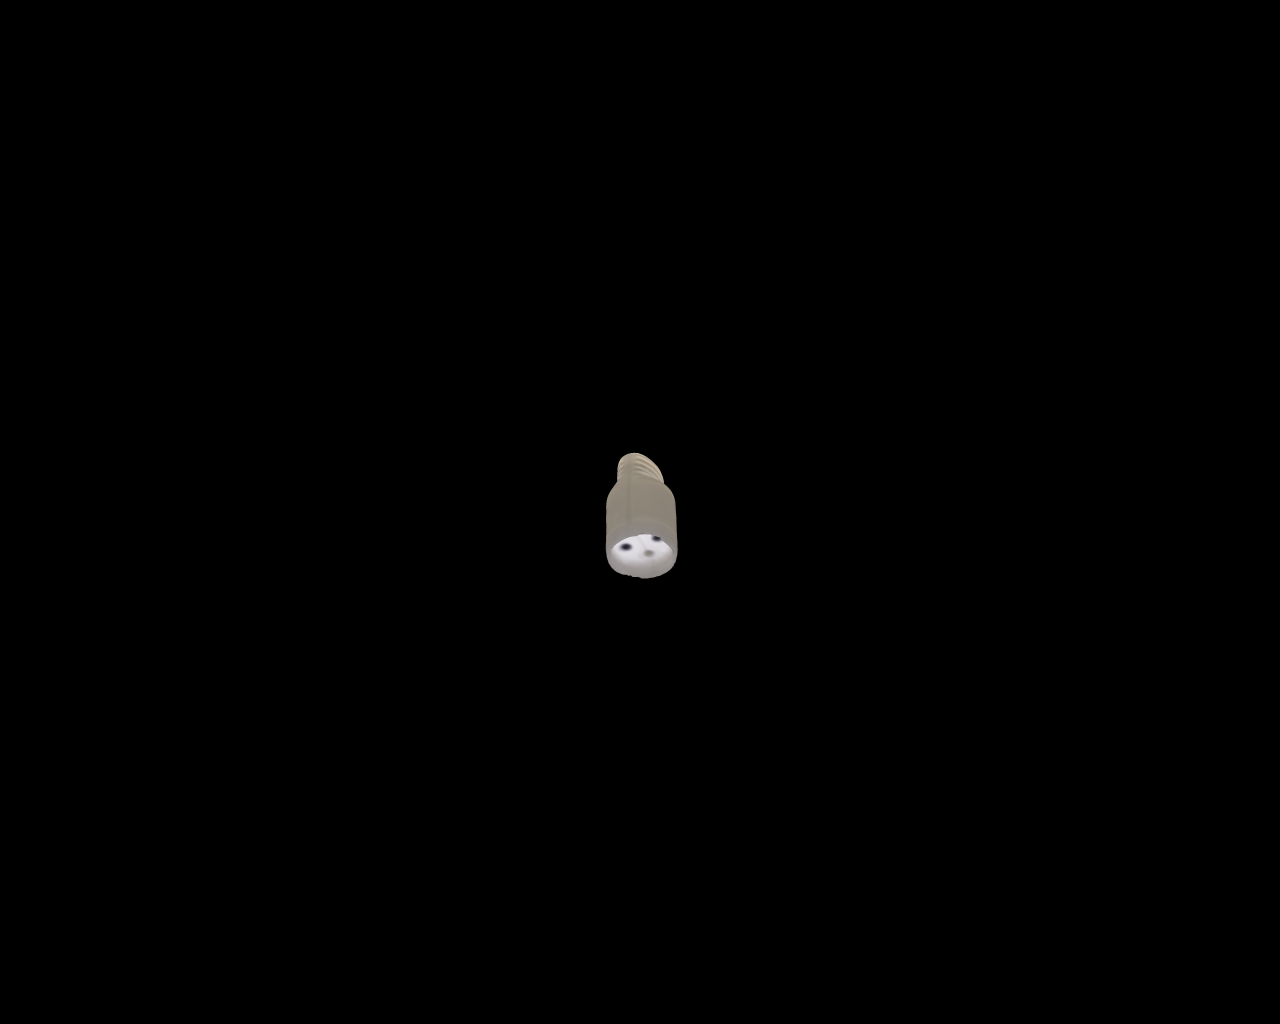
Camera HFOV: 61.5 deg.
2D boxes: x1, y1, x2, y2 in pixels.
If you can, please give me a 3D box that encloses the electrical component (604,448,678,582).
[{"bbox_3d":[0.001,-0.003,0.650,0.043,0.081,0.043,0,-42,0],"label":"electrical component"}]
